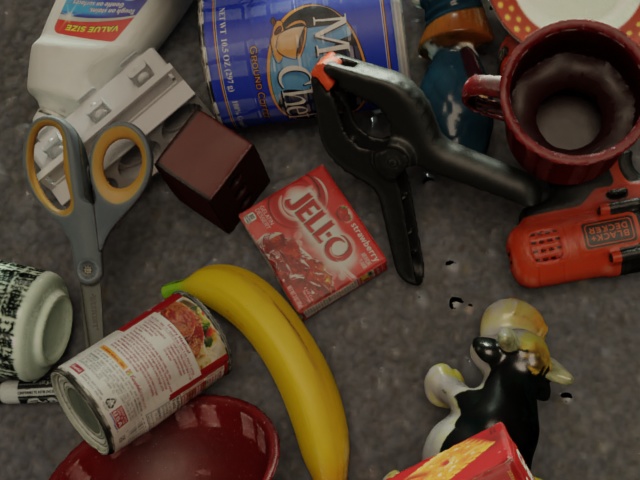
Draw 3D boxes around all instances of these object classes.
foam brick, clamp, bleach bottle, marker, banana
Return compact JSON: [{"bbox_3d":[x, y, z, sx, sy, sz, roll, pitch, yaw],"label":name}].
[{"bbox_3d":[-0.076,-0.048,0.764,0.051,0.078,0.053,33,80,14],"label":"foam brick"},{"bbox_3d":[0.051,-0.049,0.723,0.171,0.039,0.120,42,116,-1],"label":"clamp"},{"bbox_3d":[-0.147,-0.184,0.825,0.102,0.068,0.251,24,80,7],"label":"bleach bottle"},{"bbox_3d":[-0.195,0.107,0.760,0.121,0.020,0.020,-4,72,6],"label":"marker"},{"bbox_3d":[-0.031,0.082,0.736,0.198,0.037,0.070,50,125,20],"label":"banana"}]

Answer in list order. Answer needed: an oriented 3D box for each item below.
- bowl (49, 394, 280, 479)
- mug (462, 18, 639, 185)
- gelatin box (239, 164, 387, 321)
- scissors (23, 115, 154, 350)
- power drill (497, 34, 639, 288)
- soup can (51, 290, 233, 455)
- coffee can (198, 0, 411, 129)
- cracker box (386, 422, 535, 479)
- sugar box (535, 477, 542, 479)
[{"bbox_3d":[-0.096,0.170,0.684,0.162,0.055,0.162,-14,28,7],"label":"bowl"},{"bbox_3d":[0.149,-0.084,0.684,0.117,0.081,0.093,8,80,10],"label":"mug"},{"bbox_3d":[-0.005,0.001,0.764,0.073,0.030,0.089,-31,72,-4],"label":"gelatin box"},{"bbox_3d":[-0.142,0.007,0.731,0.096,0.016,0.202,-18,96,3],"label":"scissors"},{"bbox_3d":[0.209,-0.067,0.744,0.184,0.057,0.187,-11,71,4],"label":"power drill"},{"bbox_3d":[-0.118,0.088,0.711,0.102,0.069,0.068,-33,70,-29],"label":"soup can"},{"bbox_3d":[-0.009,-0.138,0.771,0.140,0.103,0.103,-7,72,5],"label":"coffee can"},{"bbox_3d":[0.049,0.225,0.594,0.214,0.072,0.164,-29,94,9],"label":"cracker box"},{"bbox_3d":[0.144,0.247,0.659,0.093,0.048,0.176,19,75,13],"label":"sugar box"}]
